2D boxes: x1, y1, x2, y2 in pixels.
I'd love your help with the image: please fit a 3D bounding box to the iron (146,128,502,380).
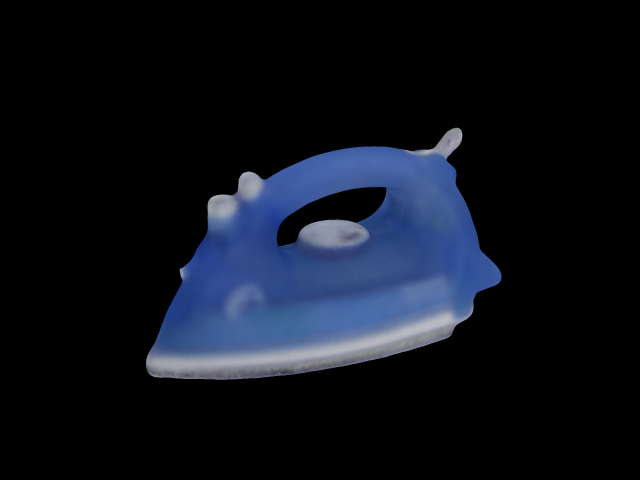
[{"bbox_3d":[0.004,0.001,0.400,0.259,0.141,0.118,-11,23,-27],"label":"iron"}]
